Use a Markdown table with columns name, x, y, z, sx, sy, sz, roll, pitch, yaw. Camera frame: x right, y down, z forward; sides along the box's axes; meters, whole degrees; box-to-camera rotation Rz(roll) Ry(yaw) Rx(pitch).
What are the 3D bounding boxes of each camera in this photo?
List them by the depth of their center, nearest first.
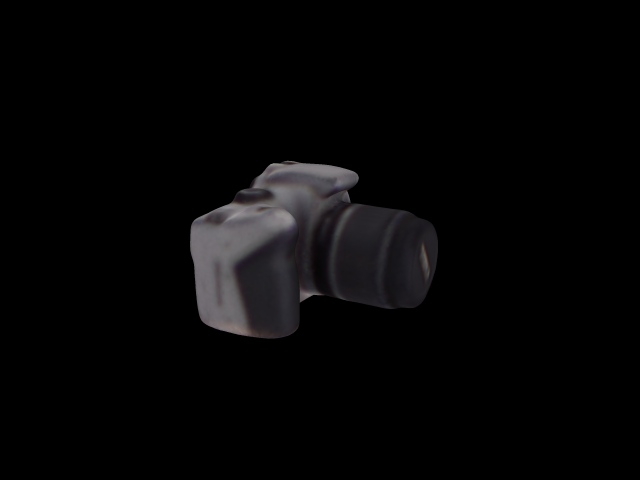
| name | x | y | z | sx | sy | sz | roll | pitch | yaw |
| --- | --- | --- | --- | --- | --- | --- | --- | --- | --- |
| camera | 0.004 | 0.001 | 0.400 | 0.136 | 0.101 | 0.143 | 9 | 19 | 29 |
